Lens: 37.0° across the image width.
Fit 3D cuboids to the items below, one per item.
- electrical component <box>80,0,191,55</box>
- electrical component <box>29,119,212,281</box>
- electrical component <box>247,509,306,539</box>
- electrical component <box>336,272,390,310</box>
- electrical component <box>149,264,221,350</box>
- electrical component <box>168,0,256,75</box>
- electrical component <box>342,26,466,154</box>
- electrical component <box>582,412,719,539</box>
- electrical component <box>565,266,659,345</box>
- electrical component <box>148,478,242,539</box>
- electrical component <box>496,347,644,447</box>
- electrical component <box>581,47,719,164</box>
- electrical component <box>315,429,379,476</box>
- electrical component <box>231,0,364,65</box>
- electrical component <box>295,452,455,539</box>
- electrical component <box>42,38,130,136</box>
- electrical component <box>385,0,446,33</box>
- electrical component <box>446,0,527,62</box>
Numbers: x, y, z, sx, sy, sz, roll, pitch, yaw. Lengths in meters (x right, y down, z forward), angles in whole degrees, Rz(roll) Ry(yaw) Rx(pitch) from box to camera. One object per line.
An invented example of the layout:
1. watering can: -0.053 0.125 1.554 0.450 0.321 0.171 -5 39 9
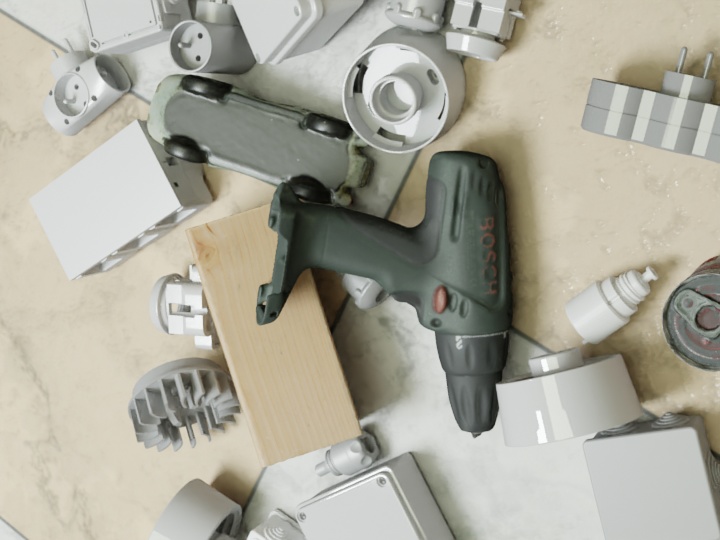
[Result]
1. electrical component: -0.193 -0.235 0.964 0.096 0.061 0.061 -11 94 27
2. electrical component: -0.222 -0.066 1.006 0.150 0.062 0.089 -30 85 26
3. electrical component: -0.072 0.287 1.000 0.100 0.048 0.099 31 111 17
4. electrical component: 0.000 0.000 0.921 0.062 0.048 0.048 43 114 21
5. electrical component: -0.157 0.032 0.994 0.057 0.058 0.078 3 100 22
6. electrical component: -0.124 -0.209 0.927 0.044 0.077 0.079 12 103 23
7. electrical component: 0.035 -0.147 0.882 0.099 0.064 0.099 7 114 17
8. electrical component: 0.230 0.163 0.834 0.100 0.048 0.099 -13 93 27
9. electrical component: 0.196 0.024 0.833 0.078 0.040 0.040 -40 81 25
10. electrical component: -0.151 0.256 1.003 0.060 0.108 0.108 24 108 14
11. electrical component: 0.157 0.093 0.828 0.108 0.108 0.060 -16 85 27
12. electrical component: 0.236 -0.124 0.782 0.138 0.052 0.073 17 105 22
13. electrical component: -0.015 0.168 0.961 0.061 0.035 0.035 -32 84 29
14. electrical component: -0.055 -0.223 0.872 0.113 0.057 0.078 -27 85 63
15. electrical component: 0.016 0.232 0.944 0.109 0.056 0.108 -29 85 26
16. electrical component: -0.268 -0.180 1.019 0.077 0.044 0.079 -33 84 26
17. electrical component: 0.049 -0.224 0.861 0.048 0.048 0.062 18 99 22
18. electrical component: 0.095 -0.195 0.842 0.066 0.048 0.055 17 98 22
